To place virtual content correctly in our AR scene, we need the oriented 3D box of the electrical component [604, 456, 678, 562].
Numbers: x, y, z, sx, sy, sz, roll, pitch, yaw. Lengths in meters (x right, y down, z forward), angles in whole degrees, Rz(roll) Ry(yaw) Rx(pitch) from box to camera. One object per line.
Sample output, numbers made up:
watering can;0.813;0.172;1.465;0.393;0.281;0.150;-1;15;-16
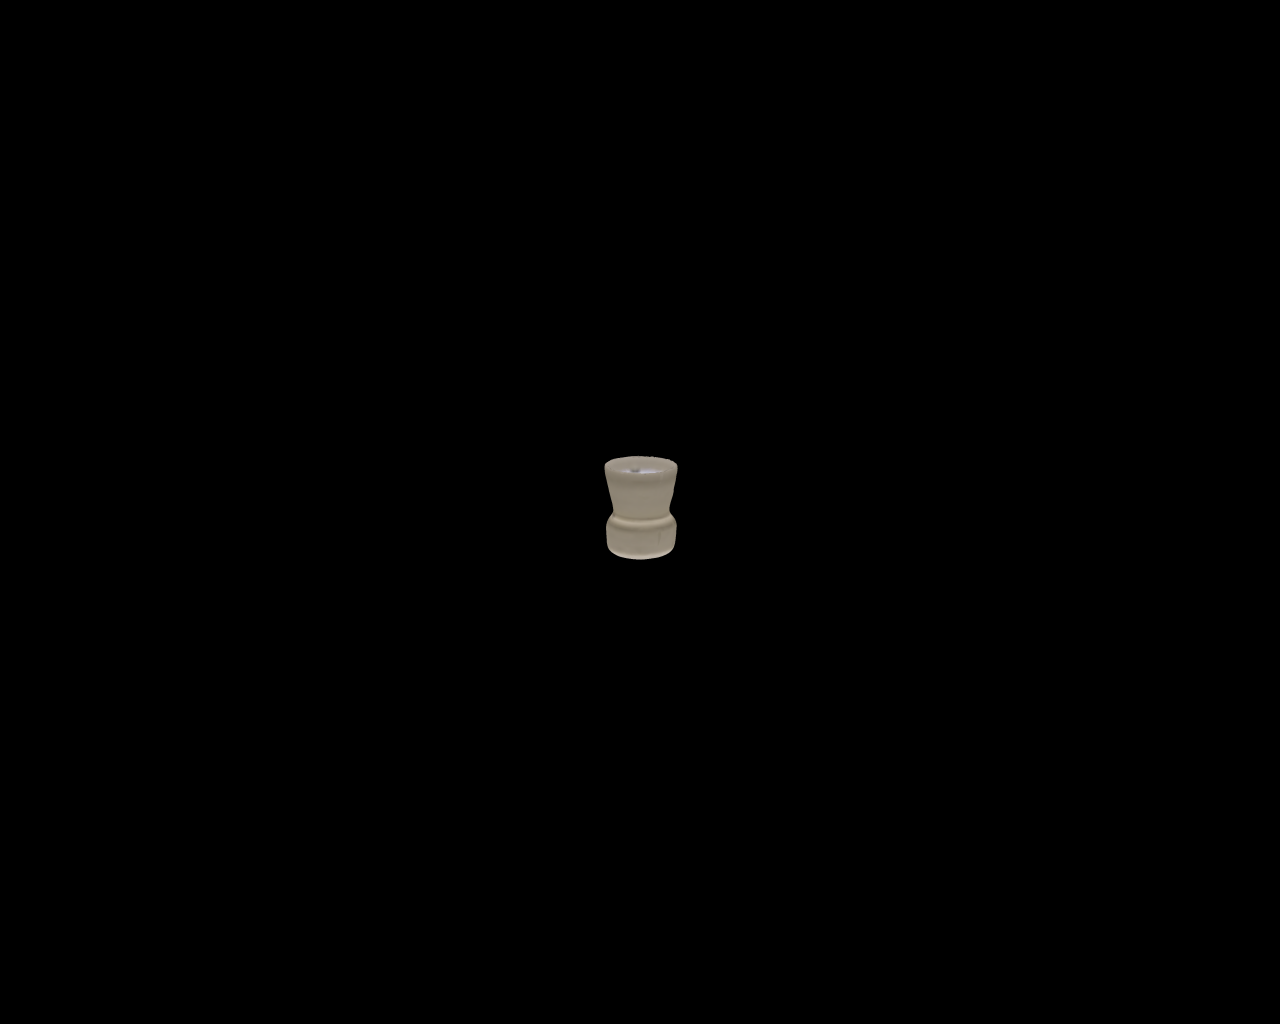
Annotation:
electrical component;0.001;-0.003;0.650;0.045;0.055;0.045;0;16;0
